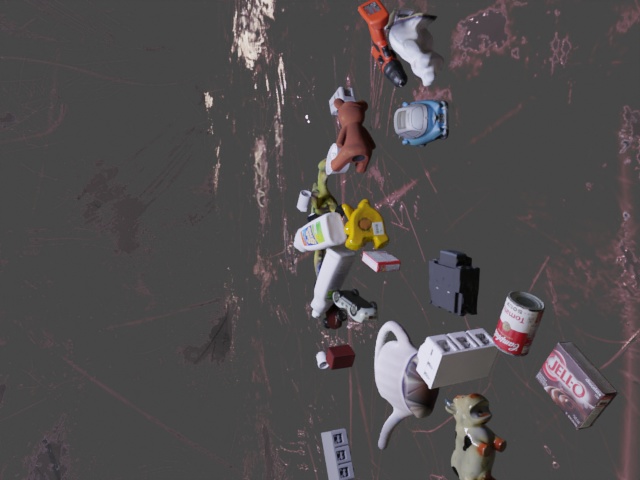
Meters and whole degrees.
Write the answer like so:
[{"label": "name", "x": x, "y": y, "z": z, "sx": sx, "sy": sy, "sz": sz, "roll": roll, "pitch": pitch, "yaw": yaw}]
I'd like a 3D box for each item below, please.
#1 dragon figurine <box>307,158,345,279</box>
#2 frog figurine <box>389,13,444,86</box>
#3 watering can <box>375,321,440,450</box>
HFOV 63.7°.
[{"label": "dragon figurine", "x": 0.005, "y": -0.089, "z": 1.778, "sx": 0.247, "sy": 0.122, "sz": 0.404, "roll": -106, "pitch": 24, "yaw": -69}, {"label": "frog figurine", "x": 0.227, "y": -0.441, "z": 1.209, "sx": 0.139, "sy": 0.122, "sz": 0.158, "roll": -57, "pitch": -38, "yaw": -73}, {"label": "watering can", "x": 0.206, "y": 0.384, "z": 1.296, "sx": 0.224, "sy": 0.104, "sz": 0.348, "roll": 179, "pitch": 90, "yaw": -65}]
